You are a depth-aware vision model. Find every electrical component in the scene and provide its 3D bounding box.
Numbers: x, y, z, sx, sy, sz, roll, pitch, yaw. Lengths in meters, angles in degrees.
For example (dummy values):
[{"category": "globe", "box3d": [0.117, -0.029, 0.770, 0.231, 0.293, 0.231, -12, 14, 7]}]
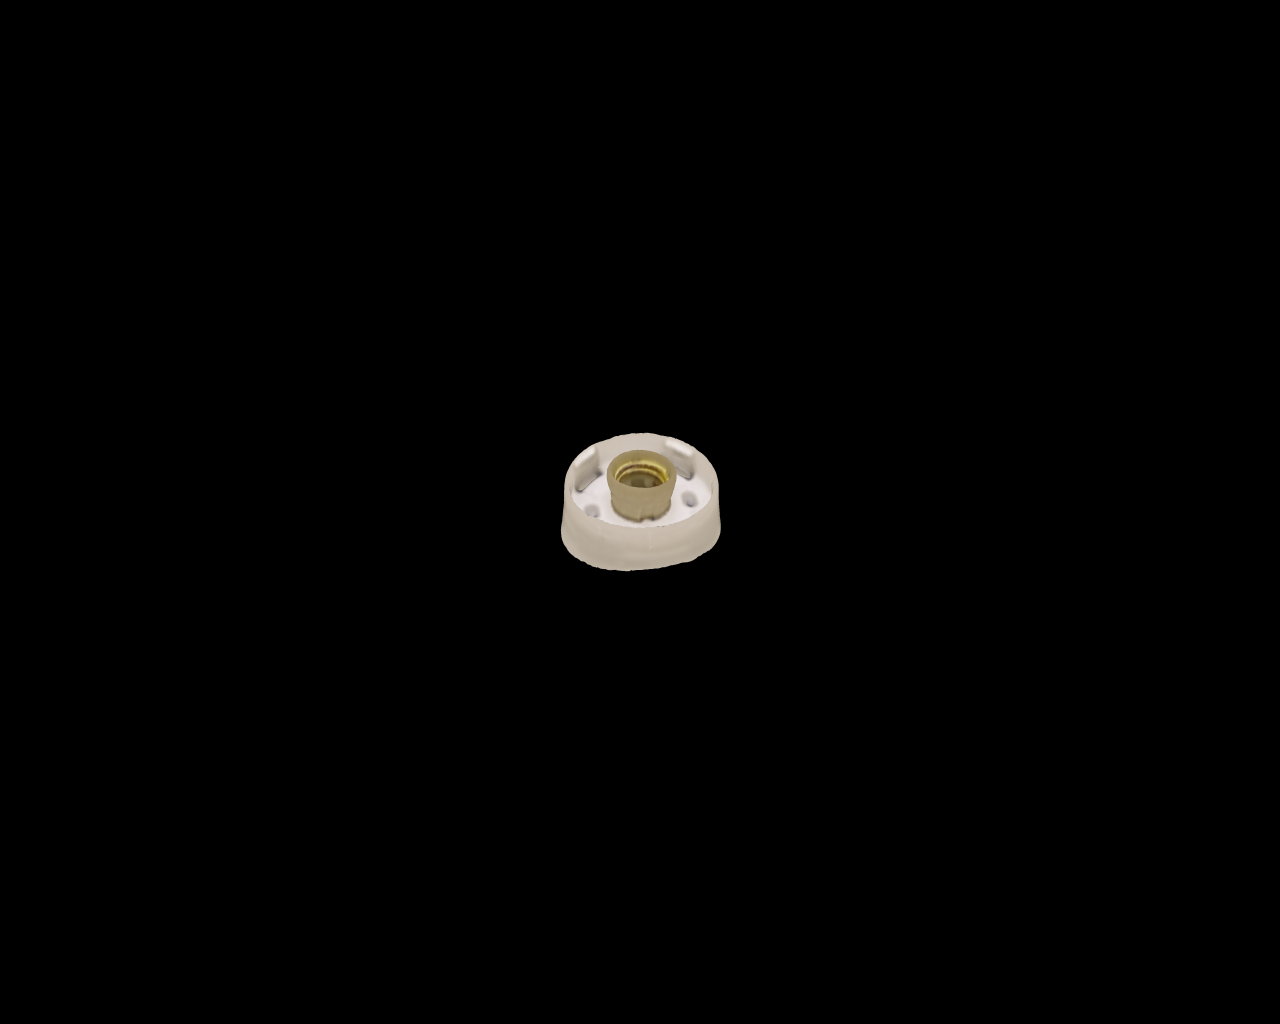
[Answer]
[{"category": "electrical component", "box3d": [0.001, -0.003, 0.650, 0.099, 0.064, 0.099, 0, 42, 0]}]
